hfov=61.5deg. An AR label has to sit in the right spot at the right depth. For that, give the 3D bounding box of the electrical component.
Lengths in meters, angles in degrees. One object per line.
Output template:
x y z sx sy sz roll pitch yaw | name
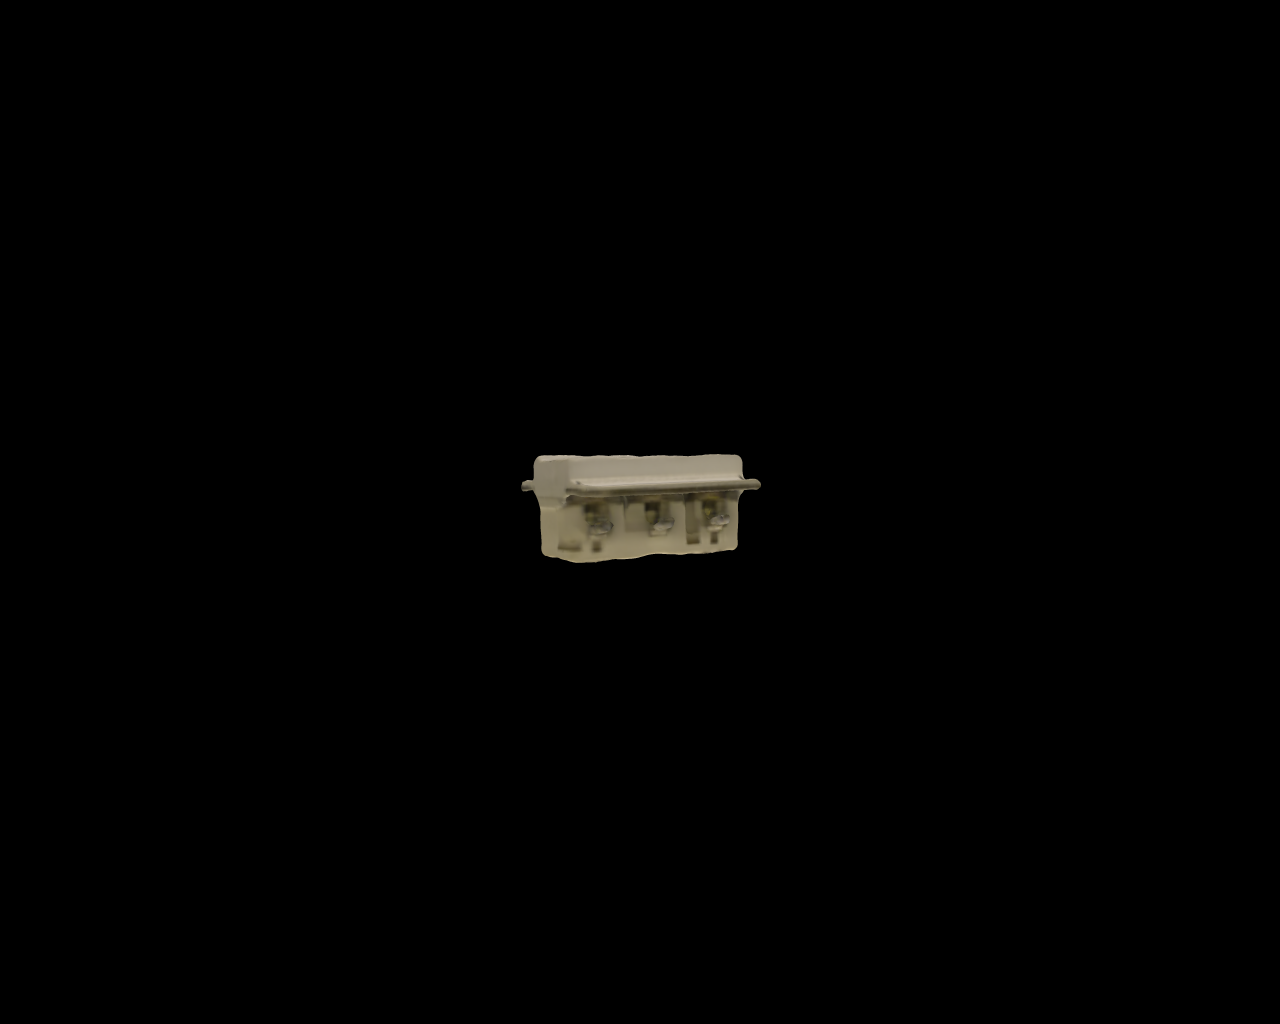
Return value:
0.001 -0.003 0.650 0.121 0.063 0.078 -2 4 -31 | electrical component
